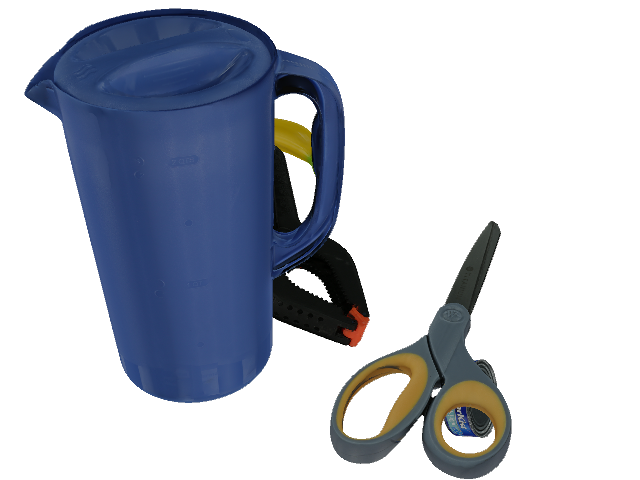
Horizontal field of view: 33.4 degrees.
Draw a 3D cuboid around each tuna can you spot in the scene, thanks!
[{"bbox_3d":[0.165,0.175,1.183,0.034,0.086,0.086,-3,-2,31],"label":"tuna can"}]

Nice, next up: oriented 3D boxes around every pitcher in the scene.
[{"bbox_3d":[-0.079,-0.016,0.687,0.149,0.243,0.144,27,45,33],"label":"pitcher"}]

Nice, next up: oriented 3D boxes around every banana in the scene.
[{"bbox_3d":[-0.084,-0.122,1.286,0.198,0.037,0.069,8,40,16],"label":"banana"}]

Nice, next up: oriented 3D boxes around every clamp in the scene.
[{"bbox_3d":[-0.046,0.010,0.871,0.164,0.210,0.036,-22,-33,-32],"label":"clamp"}]

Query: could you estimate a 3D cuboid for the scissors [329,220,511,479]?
[{"bbox_3d":[0.083,0.055,0.565,0.096,0.016,0.201,24,45,29],"label":"scissors"}]
